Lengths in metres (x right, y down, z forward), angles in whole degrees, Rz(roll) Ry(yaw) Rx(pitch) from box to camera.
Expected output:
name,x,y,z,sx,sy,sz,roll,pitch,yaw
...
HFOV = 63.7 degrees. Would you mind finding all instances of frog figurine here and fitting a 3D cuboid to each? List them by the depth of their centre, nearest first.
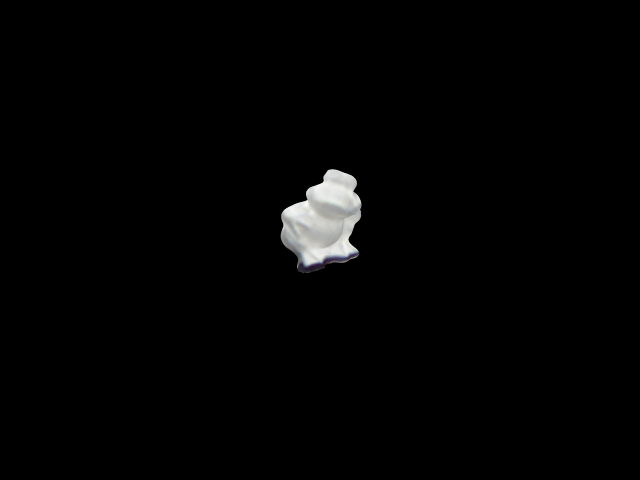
name,x,y,z,sx,sy,sz,roll,pitch,yaw
frog figurine,0.003,-0.043,0.850,0.137,0.157,0.124,-4,22,-11
